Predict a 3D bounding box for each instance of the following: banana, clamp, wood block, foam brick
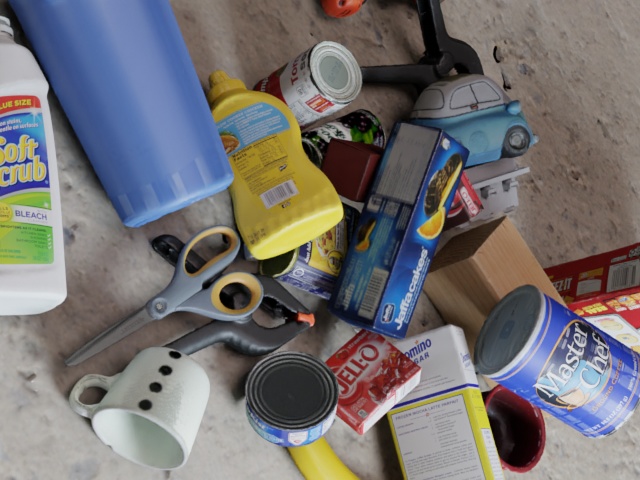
[{"bbox_3d":[0.022,0.222,1.016,0.197,0.037,0.069,52,51,-12],"label":"banana"},{"bbox_3d":[0.125,-0.197,1.228,0.209,0.036,0.164,45,72,-34],"label":"clamp"},{"bbox_3d":[-0.086,0.055,0.990,0.171,0.039,0.120,4,76,-36],"label":"clamp"},{"bbox_3d":[0.212,0.090,1.180,0.090,0.090,0.206,-42,102,-40],"label":"wood block"},{"bbox_3d":[0.045,-0.067,1.068,0.078,0.053,0.051,3,109,-52],"label":"foam brick"}]

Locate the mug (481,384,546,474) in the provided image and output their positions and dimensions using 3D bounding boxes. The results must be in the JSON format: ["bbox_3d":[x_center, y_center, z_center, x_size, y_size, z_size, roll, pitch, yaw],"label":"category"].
[{"bbox_3d":[0.167,0.193,1.112,0.117,0.082,0.093,44,53,-19],"label":"mug"}]

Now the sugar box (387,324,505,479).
[{"bbox_3d":[0.118,0.181,1.057,0.048,0.093,0.176,24,50,-61],"label":"sugar box"}]

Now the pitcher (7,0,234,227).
[{"bbox_3d":[-0.167,-0.142,0.945,0.149,0.145,0.243,-26,95,-29],"label":"pitcher"}]

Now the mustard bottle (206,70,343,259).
[{"bbox_3d":[-0.060,-0.082,1.009,0.096,0.058,0.192,-27,69,-2],"label":"mustard bottle"}]

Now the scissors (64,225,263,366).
[{"bbox_3d":[-0.123,0.068,0.930,0.096,0.016,0.201,44,57,-8],"label":"scissors"}]

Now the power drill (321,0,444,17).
[{"bbox_3d":[0.062,-0.342,1.234,0.187,0.057,0.184,-4,81,-36],"label":"power drill"}]

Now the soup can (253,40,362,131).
[{"bbox_3d":[-0.014,-0.151,1.075,0.068,0.102,0.068,13,67,-34],"label":"soup can"}]

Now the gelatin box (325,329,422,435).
[{"bbox_3d":[0.042,0.135,1.033,0.073,0.030,0.089,38,59,25],"label":"gelatin box"}]

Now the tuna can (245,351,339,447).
[{"bbox_3d":[-0.026,0.146,0.979,0.086,0.034,0.086,2,49,-3],"label":"tuna can"}]

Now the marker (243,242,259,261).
[{"bbox_3d":[-0.072,-0.040,1.045,0.020,0.020,0.121,1,74,-38],"label":"marker"}]

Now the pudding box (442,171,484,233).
[{"bbox_3d":[0.104,-0.047,1.125,0.039,0.114,0.090,-32,95,-48],"label":"pudding box"}]

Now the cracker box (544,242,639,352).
[{"bbox_3d":[0.390,0.090,1.272,0.213,0.164,0.072,31,60,-27],"label":"cracker box"}]

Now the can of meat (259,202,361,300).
[{"bbox_3d":[-0.007,0.001,1.058,0.083,0.058,0.102,23,62,-34],"label":"can of meat"}]

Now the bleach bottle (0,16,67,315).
[{"bbox_3d":[-0.267,-0.067,0.873,0.102,0.068,0.251,4,70,-38],"label":"bleach bottle"}]

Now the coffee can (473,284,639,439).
[{"bbox_3d":[0.241,0.123,1.073,0.140,0.103,0.102,31,57,-15],"label":"coffee can"}]
